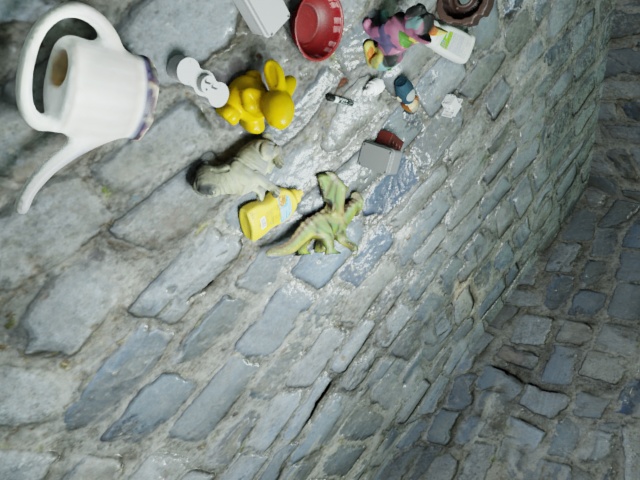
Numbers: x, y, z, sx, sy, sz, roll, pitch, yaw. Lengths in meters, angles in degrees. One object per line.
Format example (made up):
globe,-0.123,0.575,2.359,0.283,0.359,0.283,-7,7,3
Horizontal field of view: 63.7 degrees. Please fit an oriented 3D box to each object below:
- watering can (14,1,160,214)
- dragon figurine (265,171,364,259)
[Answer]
watering can,-0.395,-0.211,0.869,0.225,0.105,0.344,-1,111,-50
dragon figurine,0.004,-0.074,1.462,0.411,0.122,0.242,-2,95,-51
